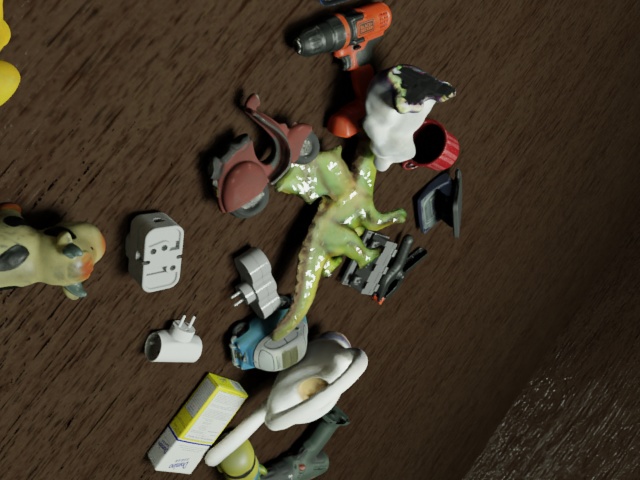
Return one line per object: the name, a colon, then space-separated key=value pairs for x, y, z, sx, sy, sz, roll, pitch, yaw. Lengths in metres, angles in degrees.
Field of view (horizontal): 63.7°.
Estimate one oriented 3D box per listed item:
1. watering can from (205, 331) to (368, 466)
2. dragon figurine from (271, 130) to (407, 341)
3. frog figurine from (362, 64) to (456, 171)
watering can: x=-0.054 y=0.288 z=0.972 sx=0.345 sy=0.104 sz=0.226 roll=-33 pitch=4 yaw=15
dragon figurine: x=0.003 y=-0.044 z=0.874 sx=0.123 sy=0.415 sz=0.239 roll=14 pitch=-32 yaw=52
frog figurine: x=0.120 y=-0.194 z=0.821 sx=0.140 sy=0.123 sz=0.156 roll=-45 pitch=-7 yaw=-33
